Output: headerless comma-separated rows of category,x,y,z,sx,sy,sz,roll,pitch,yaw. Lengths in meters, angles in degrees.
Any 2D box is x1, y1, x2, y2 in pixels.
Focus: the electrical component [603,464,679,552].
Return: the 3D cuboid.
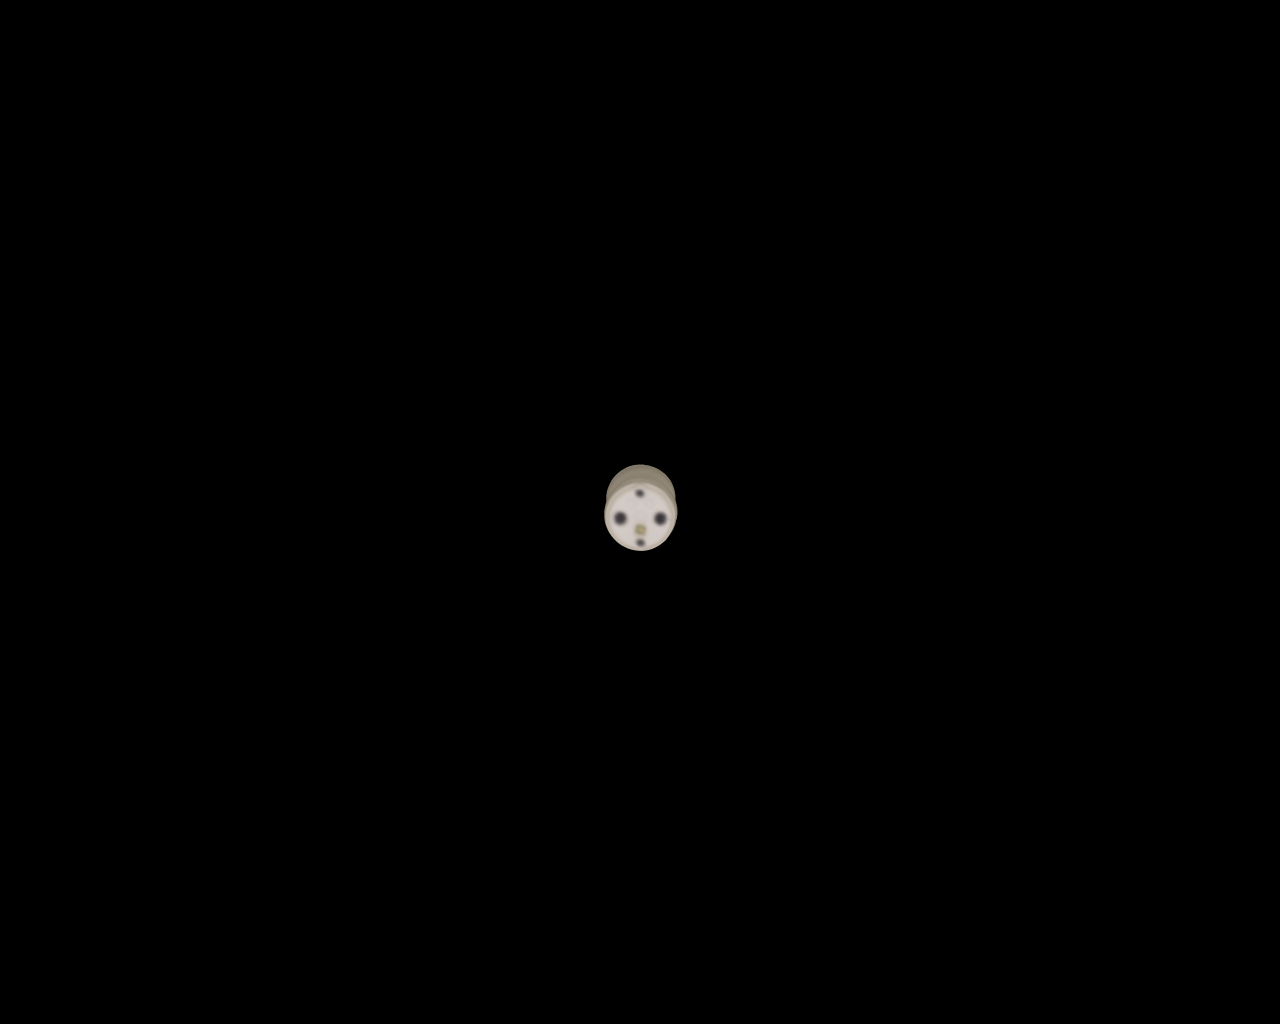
electrical component,0.001,-0.003,0.650,0.045,0.044,0.055,0,13,0
